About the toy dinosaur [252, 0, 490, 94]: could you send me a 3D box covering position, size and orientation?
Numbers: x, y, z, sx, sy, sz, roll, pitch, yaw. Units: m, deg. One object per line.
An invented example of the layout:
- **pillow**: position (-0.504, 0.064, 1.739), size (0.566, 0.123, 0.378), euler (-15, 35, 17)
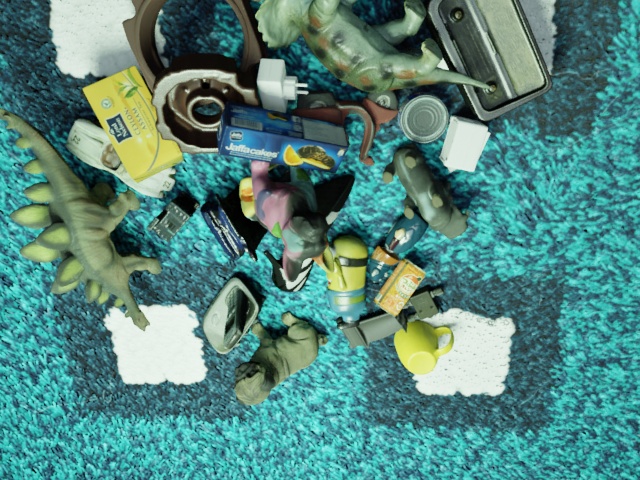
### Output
- **toy dinosaur**: position (0.058, -0.310, 0.846), size (0.404, 0.131, 0.192), euler (38, 143, -14)

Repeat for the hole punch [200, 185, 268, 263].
- **hole punch**: position (-0.169, -0.026, 0.992), size (0.092, 0.116, 0.142), euler (-21, 109, 18)

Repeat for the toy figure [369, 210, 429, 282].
- **toy figure**: position (0.142, 0.013, 1.021), size (0.064, 0.058, 0.154), euler (30, 108, -34)

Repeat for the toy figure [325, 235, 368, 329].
- **toy figure**: position (0.053, 0.079, 1.038), size (0.089, 0.082, 0.180), euler (-14, 105, -25)

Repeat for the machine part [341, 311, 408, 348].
- **machine part**: position (0.108, 0.175, 1.093), size (0.139, 0.039, 0.084), euler (-19, 105, 22)

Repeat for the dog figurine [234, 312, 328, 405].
- **dog figurine**: position (-0.072, 0.243, 1.049), size (0.172, 0.191, 0.121), euler (-20, 110, 8)

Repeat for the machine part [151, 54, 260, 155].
- **machine part**: position (-0.180, -0.213, 0.856), size (0.179, 0.056, 0.179), euler (-5, 141, -4)

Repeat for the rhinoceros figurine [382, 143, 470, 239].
- **rhinoceros figurine**: position (0.192, -0.081, 0.961), size (0.073, 0.112, 0.190), euler (-35, 94, 31)

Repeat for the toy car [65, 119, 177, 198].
- **toy car**: position (-0.359, -0.148, 0.977), size (0.202, 0.056, 0.073), euler (30, 109, -9)

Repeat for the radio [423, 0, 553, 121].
- **radio**: position (0.269, -0.319, 0.877), size (0.131, 0.073, 0.229), euler (-28, 108, 12)

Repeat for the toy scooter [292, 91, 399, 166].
- **toy scooter**: position (0.046, -0.193, 0.937), size (0.184, 0.075, 0.135), euler (-3, 112, -2)

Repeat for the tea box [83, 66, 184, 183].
- **tea box**: position (-0.315, -0.195, 0.918), size (0.098, 0.068, 0.169), euler (-30, 96, -11)

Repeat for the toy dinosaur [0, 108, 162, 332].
- **toy dinosaur**: position (-0.417, -0.026, 0.941), size (0.105, 0.198, 0.470), euler (-3, 116, 36)

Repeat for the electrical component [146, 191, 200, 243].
- **electrical component**: position (-0.271, -0.038, 0.984), size (0.047, 0.119, 0.075), euler (40, 105, -13)

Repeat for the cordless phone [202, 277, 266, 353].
- **cordless phone**: position (-0.173, 0.171, 1.028), size (0.088, 0.184, 0.146), euler (33, 109, -15)

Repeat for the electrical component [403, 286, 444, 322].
- **electrical component**: position (0.211, 0.129, 1.082), size (0.094, 0.021, 0.063), euler (-26, 109, 16)

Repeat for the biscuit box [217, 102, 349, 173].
- **biscuit box**: position (-0.059, -0.160, 0.853), size (0.203, 0.059, 0.062), euler (7, 139, -21)

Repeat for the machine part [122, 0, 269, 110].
- **machine part**: position (-0.202, -0.327, 0.886), size (0.201, 0.087, 0.201), euler (-17, 108, 9)

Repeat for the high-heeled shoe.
- **high-heeled shoe**: position (-0.002, -0.003, 1.025), size (0.249, 0.086, 0.145), euler (-41, 137, 0)

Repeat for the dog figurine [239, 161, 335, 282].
- **dog figurine**: position (-0.054, -0.027, 0.902), size (0.108, 0.219, 0.191), euler (-8, 158, -27)
